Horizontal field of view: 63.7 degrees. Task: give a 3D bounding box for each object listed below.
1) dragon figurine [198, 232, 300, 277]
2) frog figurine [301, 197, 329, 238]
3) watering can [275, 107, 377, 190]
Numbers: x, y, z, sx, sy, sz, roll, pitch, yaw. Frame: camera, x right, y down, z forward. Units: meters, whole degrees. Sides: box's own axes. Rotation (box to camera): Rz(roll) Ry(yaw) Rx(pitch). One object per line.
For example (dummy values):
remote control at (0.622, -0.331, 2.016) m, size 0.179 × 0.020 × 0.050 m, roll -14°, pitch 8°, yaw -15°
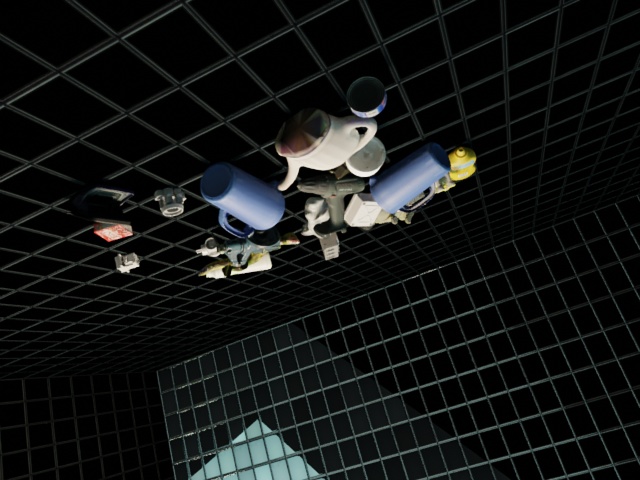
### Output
dragon figurine at (-0.244, 0.051, 1.895) m, size 0.406 × 0.123 × 0.244 m, roll -20°, pitch 172°, yaw 37°
frog figurine at (0.005, -0.085, 1.684) m, size 0.140 × 0.123 × 0.156 m, roll -44°, pitch 169°, yaw -35°
watering can at (-0.025, -0.217, 1.268) m, size 0.344 × 0.105 × 0.223 m, roll -28°, pitch 158°, yaw 28°
